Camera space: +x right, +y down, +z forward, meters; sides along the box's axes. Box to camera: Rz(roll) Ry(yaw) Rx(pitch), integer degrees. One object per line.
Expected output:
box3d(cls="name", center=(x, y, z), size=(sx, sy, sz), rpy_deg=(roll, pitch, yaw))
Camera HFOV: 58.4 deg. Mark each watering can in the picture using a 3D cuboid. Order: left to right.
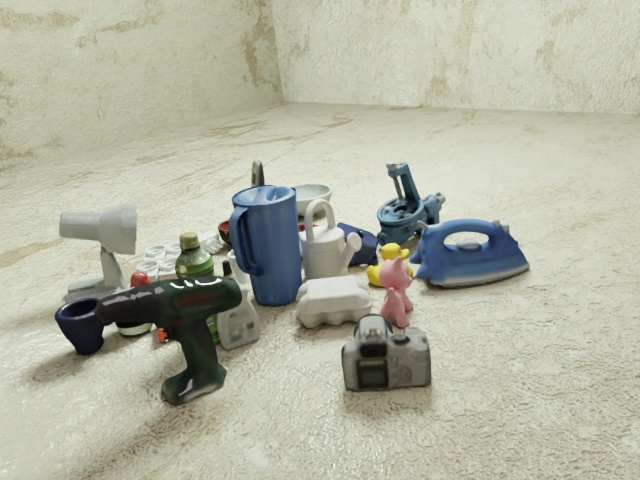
box3d(cls="watering can", center=(0.013, 0.004, 1.261), size=(0.172, 0.194, 0.101), rpy_deg=(1, 24, 17))

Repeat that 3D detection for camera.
box3d(cls="camera", center=(0.107, 0.170, 0.956), size=(0.143, 0.101, 0.137), rpy_deg=(-5, 22, 4))

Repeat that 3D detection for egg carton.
box3d(cls="egg carton", center=(0.028, 0.122, 1.136), size=(0.150, 0.069, 0.107), rpy_deg=(-7, 22, -1))

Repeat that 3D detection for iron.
box3d(cls="iron", center=(0.324, 0.012, 1.228), size=(0.258, 0.141, 0.118), rpy_deg=(-7, 22, -1))

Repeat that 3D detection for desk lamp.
box3d(cls="desk lamp", center=(-0.500, 0.026, 1.315), size=(0.203, 0.214, 0.117), rpy_deg=(-12, 23, -14))

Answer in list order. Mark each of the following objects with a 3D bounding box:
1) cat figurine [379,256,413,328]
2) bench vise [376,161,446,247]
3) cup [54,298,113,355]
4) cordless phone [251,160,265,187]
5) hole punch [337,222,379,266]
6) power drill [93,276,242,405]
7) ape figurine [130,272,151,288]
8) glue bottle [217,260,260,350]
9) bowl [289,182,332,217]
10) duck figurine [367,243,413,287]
box3d(cls="cat figurine", center=(0.145, 0.091, 1.117), size=(0.067, 0.118, 0.128), rpy_deg=(0, 23, 14))
box3d(cls="bench vise", center=(0.219, -0.104, 1.434), size=(0.121, 0.220, 0.208), rpy_deg=(12, 29, 38))
box3d(cls="cup", center=(-0.440, 0.171, 1.103), size=(0.117, 0.095, 0.092), rpy_deg=(1, 24, 17))
box3d(cls="cordless phone", center=(-0.164, -0.130, 1.641), size=(0.094, 0.185, 0.147), rpy_deg=(-17, 25, -24))
box3d(cls="hole punch", center=(0.090, 0.004, 1.376), size=(0.101, 0.091, 0.108), rpy_deg=(-6, 22, 0))
box3d(cls="power drill", center=(-0.230, 0.156, 0.936), size=(0.230, 0.209, 0.075), rpy_deg=(-20, 26, -30))
box3d(cls="ape figurine", center=(-0.383, 0.111, 1.238), size=(0.076, 0.092, 0.077), rpy_deg=(-17, 25, -24))
box3d(cls="glue bottle", center=(-0.160, 0.116, 1.062), size=(0.078, 0.173, 0.037), rpy_deg=(-16, 25, -23))
box3d(cls="bowl", center=(-0.042, -0.114, 1.717), size=(0.167, 0.075, 0.167), rpy_deg=(-5, 22, 2))
box3d(cls="duck figurine", center=(0.152, 0.050, 1.255), size=(0.104, 0.086, 0.077), rpy_deg=(-11, 23, -11))
